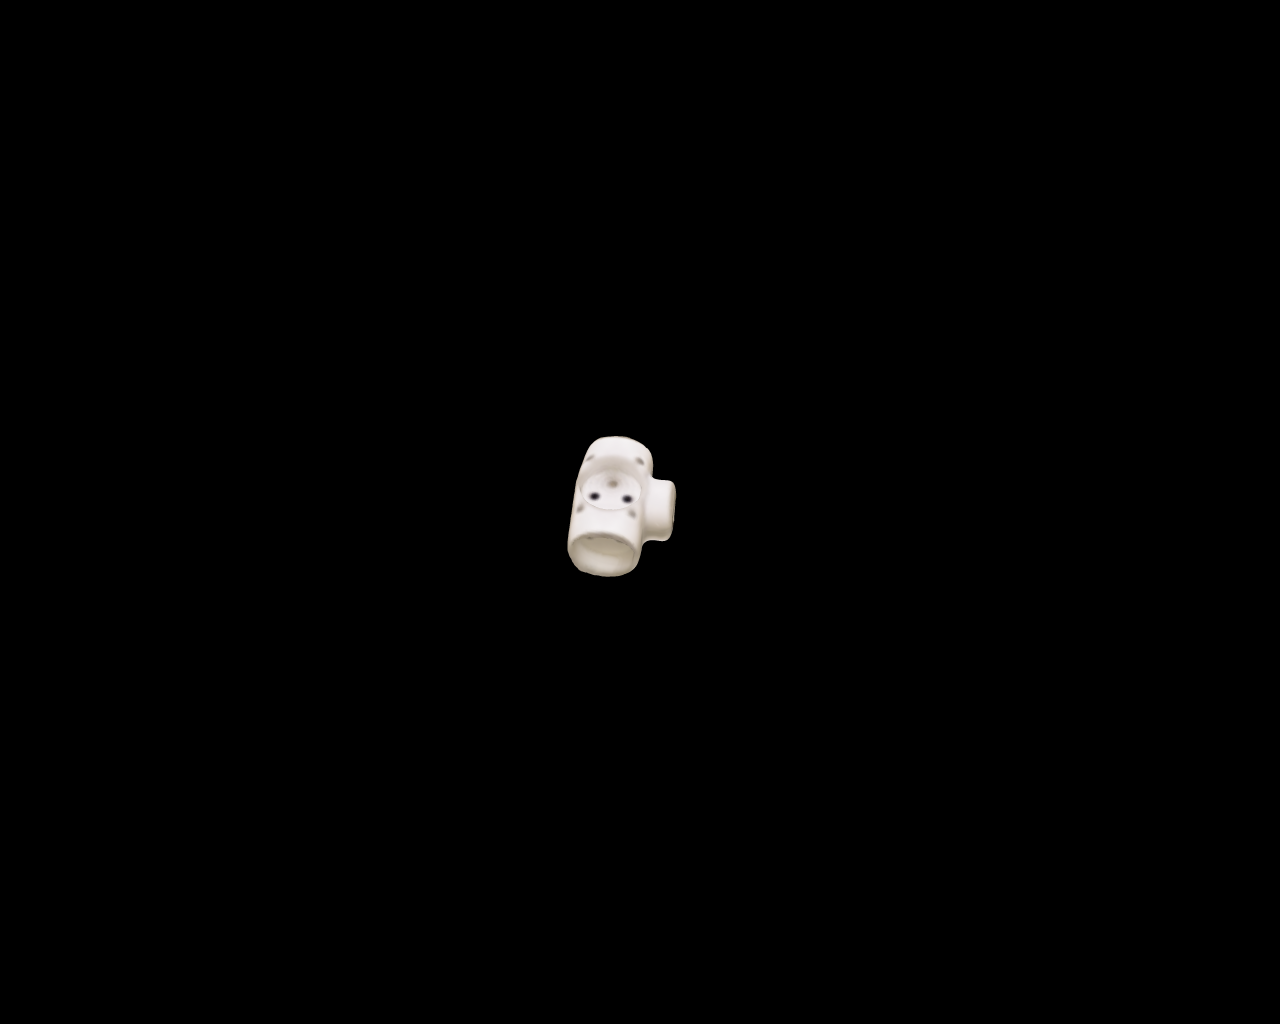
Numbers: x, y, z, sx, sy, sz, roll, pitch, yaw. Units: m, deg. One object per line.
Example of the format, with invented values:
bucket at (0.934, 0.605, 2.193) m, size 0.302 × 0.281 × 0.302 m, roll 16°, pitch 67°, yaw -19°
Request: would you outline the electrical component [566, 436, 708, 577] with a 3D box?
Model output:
electrical component at (0.001, -0.003, 0.650) m, size 0.079 × 0.077 × 0.044 m, roll 5°, pitch -39°, yaw 4°
